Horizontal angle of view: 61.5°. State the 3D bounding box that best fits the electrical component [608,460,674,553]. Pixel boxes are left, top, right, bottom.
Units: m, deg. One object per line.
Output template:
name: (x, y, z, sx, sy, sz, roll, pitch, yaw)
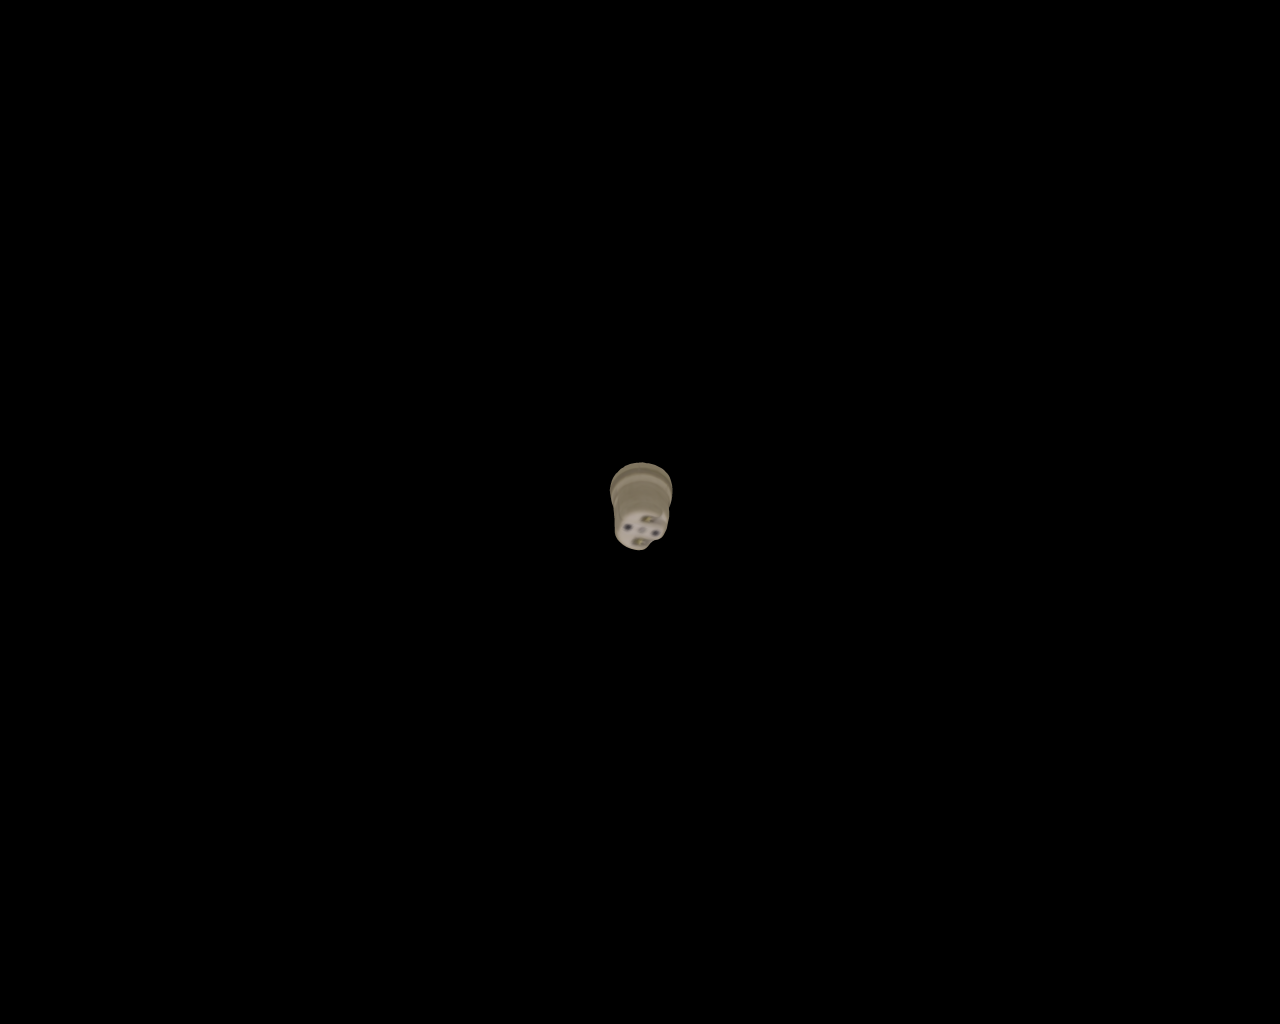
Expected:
electrical component: (0.001, -0.003, 0.650, 0.040, 0.040, 0.046, 0, 37, 0)
